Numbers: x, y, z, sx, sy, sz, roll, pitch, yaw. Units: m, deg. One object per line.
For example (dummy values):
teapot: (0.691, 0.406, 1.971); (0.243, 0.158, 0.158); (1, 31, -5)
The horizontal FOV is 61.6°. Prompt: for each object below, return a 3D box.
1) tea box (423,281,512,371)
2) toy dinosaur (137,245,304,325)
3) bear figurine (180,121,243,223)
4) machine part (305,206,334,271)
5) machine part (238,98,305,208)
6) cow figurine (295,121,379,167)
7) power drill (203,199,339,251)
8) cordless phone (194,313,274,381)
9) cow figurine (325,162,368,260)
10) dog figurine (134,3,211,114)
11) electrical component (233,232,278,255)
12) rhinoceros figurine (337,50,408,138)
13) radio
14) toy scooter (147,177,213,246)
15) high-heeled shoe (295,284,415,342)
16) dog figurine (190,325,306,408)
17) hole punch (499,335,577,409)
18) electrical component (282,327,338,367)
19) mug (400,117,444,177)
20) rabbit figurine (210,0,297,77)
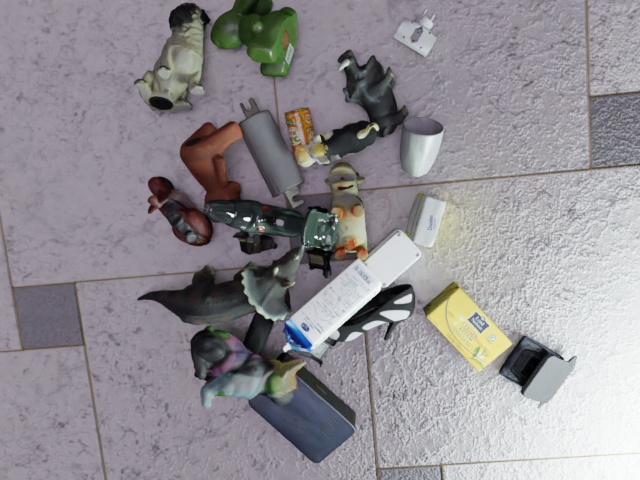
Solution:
tea box: (0.316, 0.185, 1.161); (0.169, 0.068, 0.098); (45, 98, -3)
toy dinosaur: (-0.212, 0.121, 1.116); (0.405, 0.192, 0.131); (-14, 95, 4)
bear figurine: (-0.206, -0.134, 1.129); (0.132, 0.120, 0.195); (-49, 127, -32)
machine part: (-0.002, -0.003, 1.145); (0.039, 0.084, 0.138); (-3, 92, -29)
machine part: (-0.103, -0.179, 1.124); (0.079, 0.079, 0.243); (-25, 97, 6)
cow figurine: (0.036, -0.190, 1.078); (0.167, 0.098, 0.068); (-26, 100, -22)
power drill: (-0.083, -0.033, 1.047); (0.208, 0.232, 0.086); (5, 87, 38)
cordless phone: (-0.191, 0.233, 1.198); (0.147, 0.089, 0.184); (23, 87, 0)
cow figurine: (0.058, -0.067, 1.122); (0.086, 0.127, 0.194); (-7, 112, 4)
dog figurine: (-0.301, -0.375, 1.113); (0.172, 0.121, 0.190); (-15, 61, 35)
electrical component: (-0.142, 0.003, 1.146); (0.078, 0.102, 0.045); (-15, 105, -18)
rhinoceros figurine: (0.107, -0.305, 1.103); (0.112, 0.073, 0.190); (-28, 98, 17)
radio: (-0.041, 0.377, 1.205); (0.229, 0.073, 0.131); (42, 99, -2)
toy scooter: (-0.302, -0.056, 1.123); (0.075, 0.135, 0.184); (-40, 96, 6)
high-heeled shoe: (0.080, 0.140, 1.152); (0.249, 0.086, 0.145); (13, 110, -12)
dog figurine: (-0.142, 0.254, 1.107); (0.219, 0.108, 0.191); (-13, 81, -8)
hole punch: (0.470, 0.282, 1.168); (0.115, 0.092, 0.142); (27, 97, -32)
electrical component: (-0.026, 0.219, 1.192); (0.119, 0.048, 0.074); (30, 98, -1)
mug: (0.209, -0.191, 1.106); (0.081, 0.109, 0.107); (32, 134, 29)
rabbit figurine: (-0.141, -0.424, 1.076); (0.170, 0.121, 0.159); (16, 95, 16)
